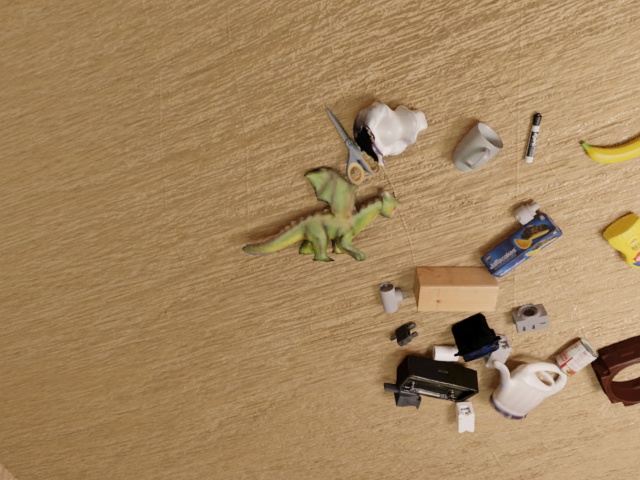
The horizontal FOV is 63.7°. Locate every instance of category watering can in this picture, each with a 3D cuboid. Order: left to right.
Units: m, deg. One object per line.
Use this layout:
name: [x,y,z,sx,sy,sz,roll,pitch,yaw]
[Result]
watering can: [0.594,0.442,1.558,0.346,0.106,0.220,15,121,-27]

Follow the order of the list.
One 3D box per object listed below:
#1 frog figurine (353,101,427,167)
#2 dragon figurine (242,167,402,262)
frog figurine: [0.160,-0.261,1.186,0.161,0.123,0.136,-39,109,-17]
dragon figurine: [0.004,-0.066,1.313,0.410,0.123,0.240,1,104,-1]
